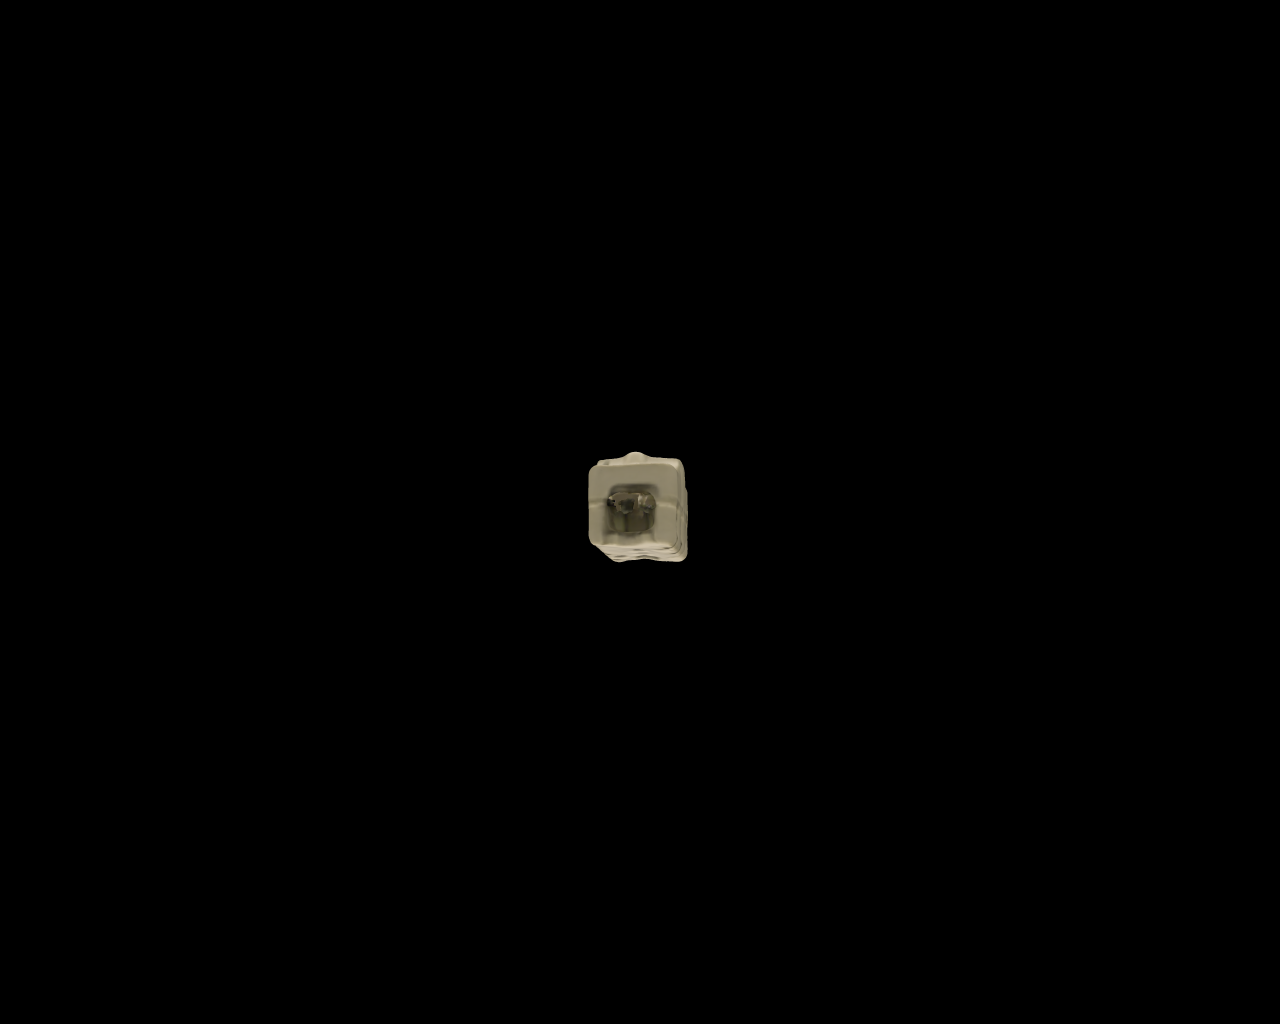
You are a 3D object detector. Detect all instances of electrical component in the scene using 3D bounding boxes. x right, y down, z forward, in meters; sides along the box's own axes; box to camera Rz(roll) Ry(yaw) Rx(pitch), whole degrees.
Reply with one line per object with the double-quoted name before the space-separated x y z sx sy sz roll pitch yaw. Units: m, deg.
"electrical component" 0.001 -0.003 0.650 0.050 0.055 0.089 -1 -9 7
